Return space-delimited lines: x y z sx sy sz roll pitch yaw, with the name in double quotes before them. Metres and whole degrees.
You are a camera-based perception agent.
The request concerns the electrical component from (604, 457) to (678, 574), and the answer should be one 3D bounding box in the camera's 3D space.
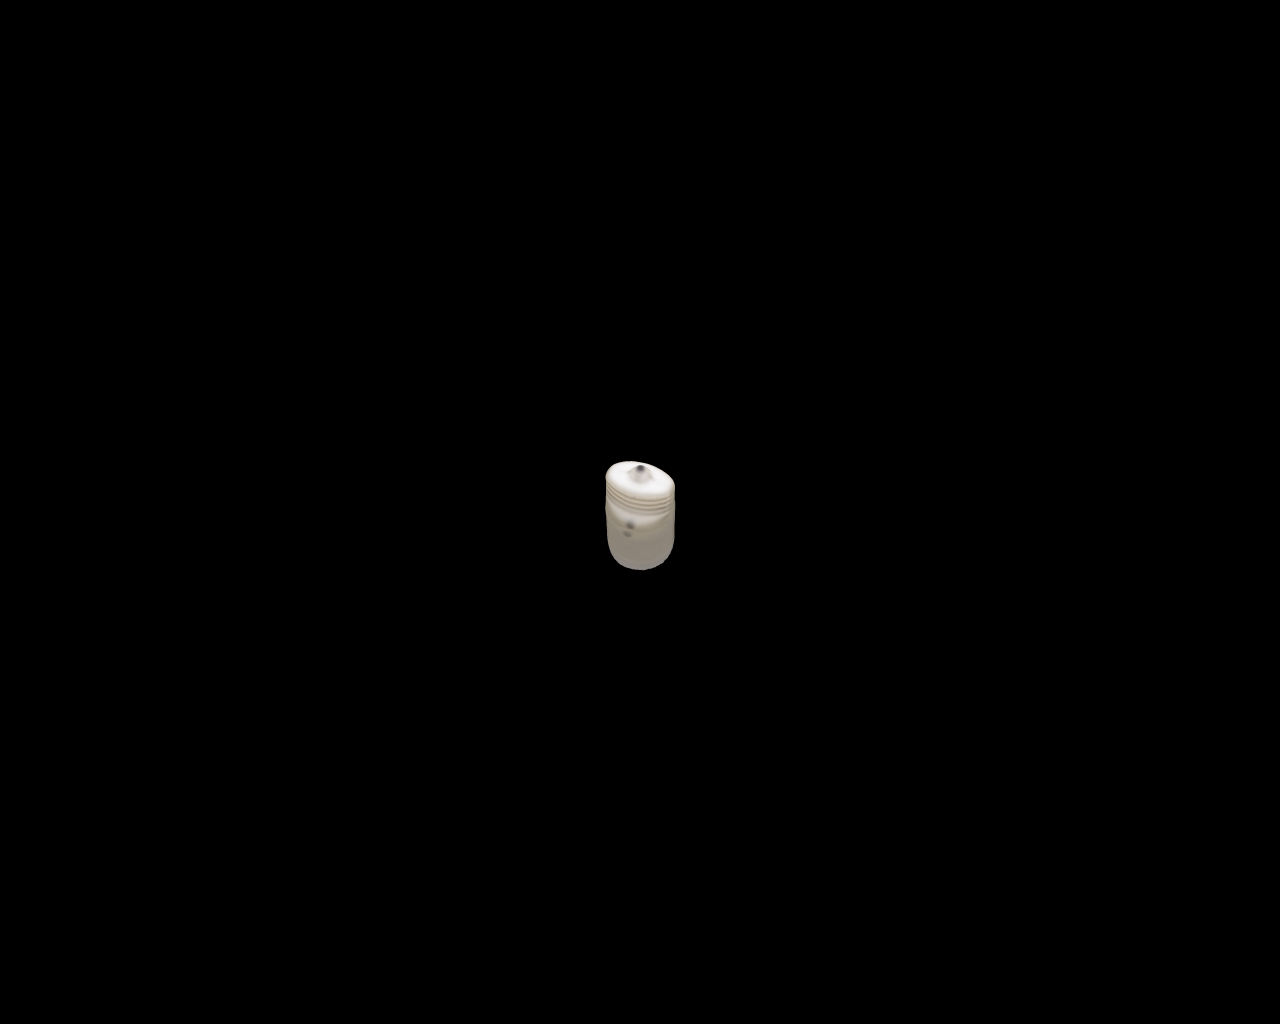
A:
"electrical component" 0.001 -0.003 0.650 0.043 0.043 0.080 0 -37 0
